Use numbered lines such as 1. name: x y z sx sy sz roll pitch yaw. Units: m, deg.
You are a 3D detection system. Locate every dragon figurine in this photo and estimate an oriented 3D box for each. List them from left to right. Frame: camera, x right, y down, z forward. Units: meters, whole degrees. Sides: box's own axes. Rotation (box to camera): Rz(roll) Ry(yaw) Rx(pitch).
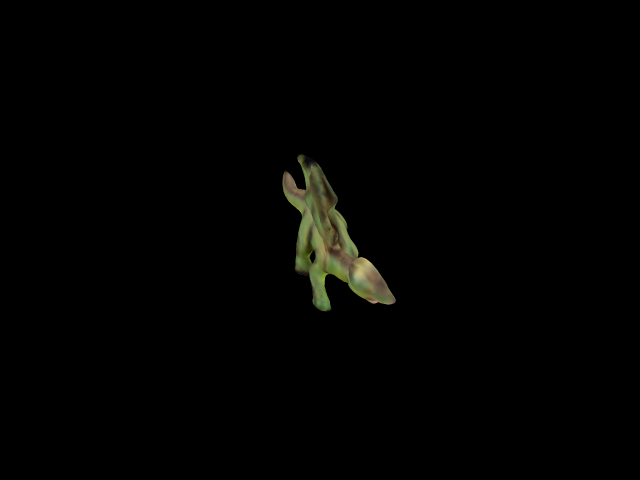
1. dragon figurine: 0.003 -0.043 0.850 0.123 0.418 0.237 -21 -34 -15
